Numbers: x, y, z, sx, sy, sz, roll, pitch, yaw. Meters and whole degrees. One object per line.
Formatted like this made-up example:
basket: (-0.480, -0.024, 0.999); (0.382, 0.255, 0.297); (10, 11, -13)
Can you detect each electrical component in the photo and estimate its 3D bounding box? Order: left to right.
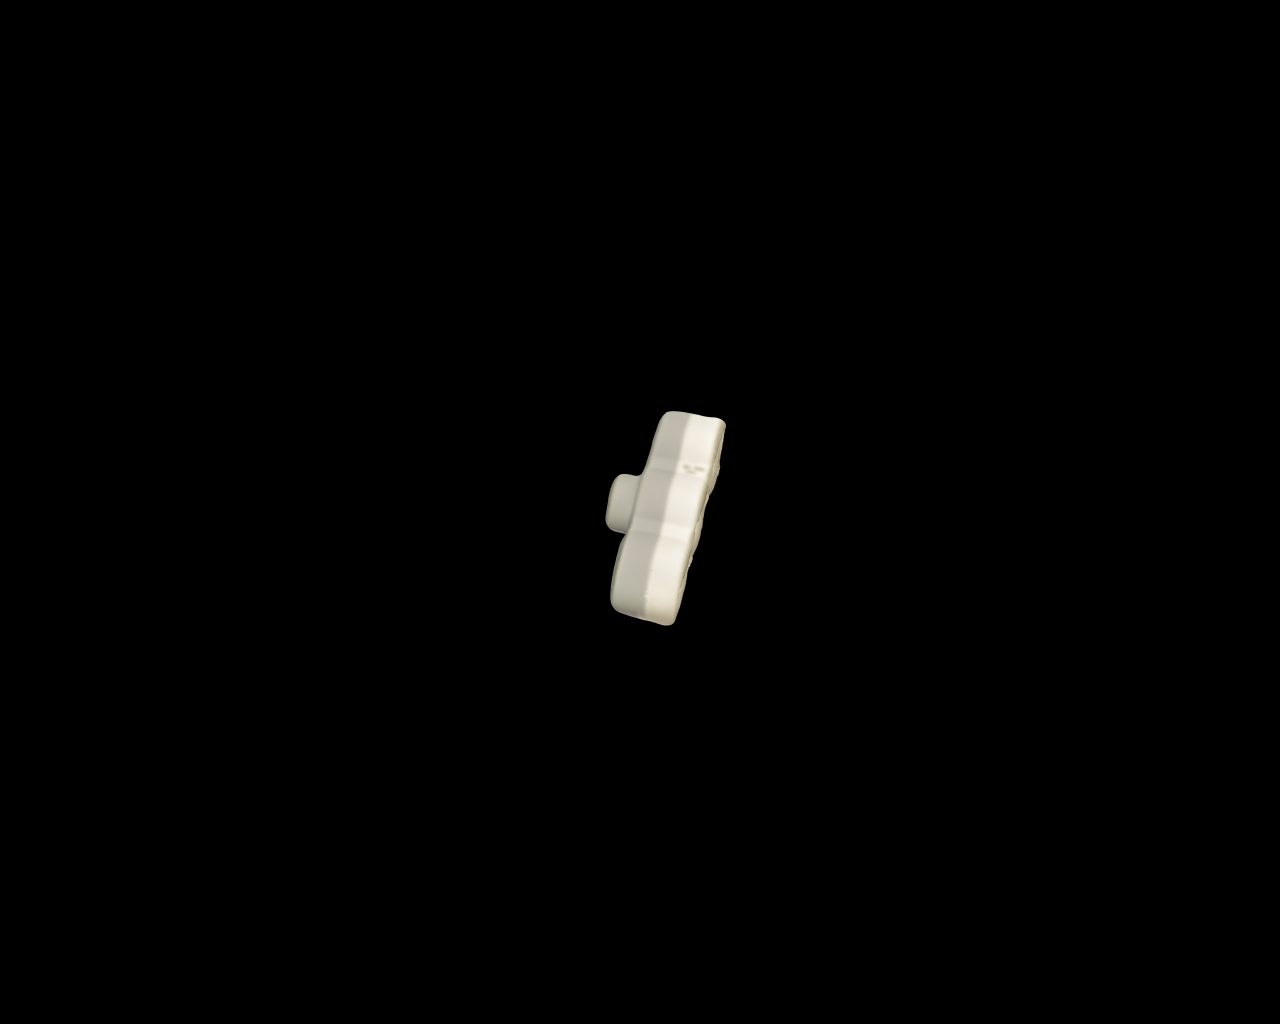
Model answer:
electrical component: (0.001, -0.003, 0.650); (0.074, 0.138, 0.052); (13, -28, 7)
